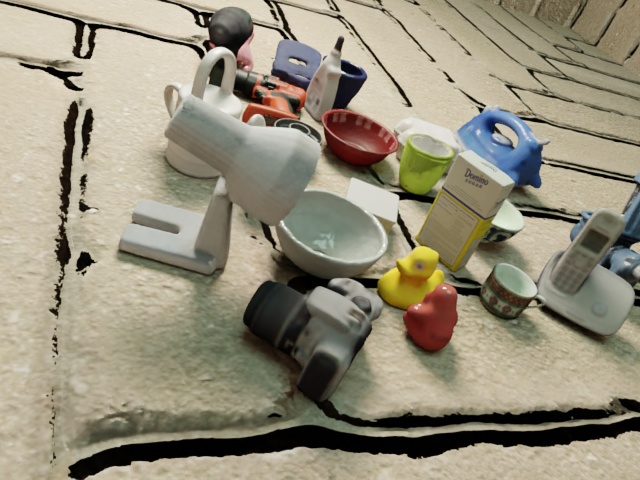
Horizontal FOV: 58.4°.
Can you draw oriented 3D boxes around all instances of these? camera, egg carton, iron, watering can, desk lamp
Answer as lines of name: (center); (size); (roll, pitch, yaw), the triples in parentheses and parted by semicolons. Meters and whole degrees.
camera: (-0.008, 0.089, 0.673); (0.136, 0.101, 0.143); (29, 35, 8)
egg carton: (0.228, -0.202, 1.216); (0.150, 0.069, 0.107); (14, 36, -13)
iron: (0.403, -0.226, 1.285); (0.119, 0.141, 0.257); (-2, 43, -32)
watering can: (-0.163, -0.198, 0.879); (0.173, 0.194, 0.101); (19, 35, -6)
desk lamp: (-0.124, -0.063, 0.708); (0.203, 0.213, 0.118); (15, 36, -11)

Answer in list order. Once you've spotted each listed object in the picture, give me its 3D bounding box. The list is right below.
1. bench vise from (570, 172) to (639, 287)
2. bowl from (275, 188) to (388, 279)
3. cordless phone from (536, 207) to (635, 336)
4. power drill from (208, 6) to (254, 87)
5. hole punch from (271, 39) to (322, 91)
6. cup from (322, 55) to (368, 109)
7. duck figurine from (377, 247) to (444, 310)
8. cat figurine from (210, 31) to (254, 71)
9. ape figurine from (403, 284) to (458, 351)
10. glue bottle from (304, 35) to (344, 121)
bench vise: (0.566, -0.016, 1.036); (0.122, 0.219, 0.207); (3, 40, -27)
bowl: (0.008, 0.003, 0.817); (0.168, 0.074, 0.167); (16, 36, -11)
cordless phone: (0.447, 0.050, 0.912); (0.147, 0.185, 0.094); (28, 35, 7)
power drill: (-0.171, -0.310, 1.008); (0.076, 0.208, 0.229); (17, 35, -8)
hole punch: (-0.051, -0.380, 1.270); (0.109, 0.091, 0.101); (14, 36, -13)
cup: (0.039, -0.349, 1.278); (0.117, 0.095, 0.092); (40, 38, 22)
duck figurine: (0.142, 0.048, 0.826); (0.105, 0.086, 0.077); (0, 41, -30)
cat figurine: (-0.191, -0.425, 1.225); (0.128, 0.117, 0.067); (-18, 52, -44)
ape figurine: (0.156, 0.096, 0.766); (0.078, 0.092, 0.076); (15, 36, -12)
glue bottle: (0.017, -0.337, 1.182); (0.037, 0.173, 0.078); (-2, 42, -31)
